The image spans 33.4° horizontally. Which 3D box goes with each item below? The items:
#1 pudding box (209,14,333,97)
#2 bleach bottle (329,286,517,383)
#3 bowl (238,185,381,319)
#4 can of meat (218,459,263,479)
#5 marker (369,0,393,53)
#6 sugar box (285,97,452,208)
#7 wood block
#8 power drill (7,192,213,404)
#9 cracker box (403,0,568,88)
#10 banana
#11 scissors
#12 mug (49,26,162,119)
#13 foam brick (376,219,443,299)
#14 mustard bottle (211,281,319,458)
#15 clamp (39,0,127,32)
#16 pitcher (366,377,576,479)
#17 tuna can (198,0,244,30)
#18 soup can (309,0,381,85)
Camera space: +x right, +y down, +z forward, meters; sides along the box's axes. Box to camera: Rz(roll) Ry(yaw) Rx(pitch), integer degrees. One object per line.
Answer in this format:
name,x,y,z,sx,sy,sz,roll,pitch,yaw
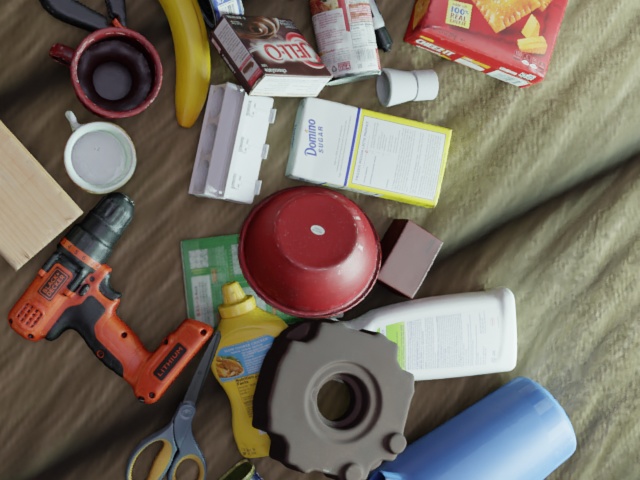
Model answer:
pudding box,-0.052,-0.197,1.147,0.113,0.039,0.090,-11,59,-48
bleach bottle,0.096,0.110,1.217,0.250,0.068,0.102,-2,90,-12
bowl,-0.008,0.001,1.162,0.162,0.055,0.162,3,66,-7
can of meat,-0.089,0.307,1.173,0.102,0.057,0.084,-40,102,-11
marker,0.055,-0.273,1.227,0.020,0.020,0.121,-25,96,-13
sugar box,0.055,-0.099,1.215,0.176,0.048,0.093,12,86,-10
wood block,-0.345,-0.075,1.089,0.090,0.090,0.206,-42,100,-10
power drill,-0.207,0.067,1.126,0.187,0.057,0.184,38,88,2
cracker box,0.208,-0.306,1.240,0.164,0.072,0.213,19,85,-14
banana,-0.154,-0.224,1.161,0.070,0.037,0.198,-18,93,31
scissors,-0.133,0.200,1.157,0.096,0.016,0.202,35,98,-21
mug,-0.228,-0.175,1.122,0.117,0.082,0.093,20,85,-14
foam brick,0.095,0.021,1.222,0.053,0.051,0.078,32,83,-13
mustard bottle,-0.069,0.137,1.165,0.096,0.058,0.191,-17,100,7
clamp,-0.285,-0.296,1.131,0.164,0.036,0.210,-34,98,-11
pitcher,0.169,0.270,1.211,0.242,0.149,0.145,-32,81,-15
tuna can,-0.115,-0.270,1.150,0.033,0.086,0.086,-25,96,-12
soup can,0.028,-0.230,1.196,0.068,0.069,0.102,-11,93,-14
